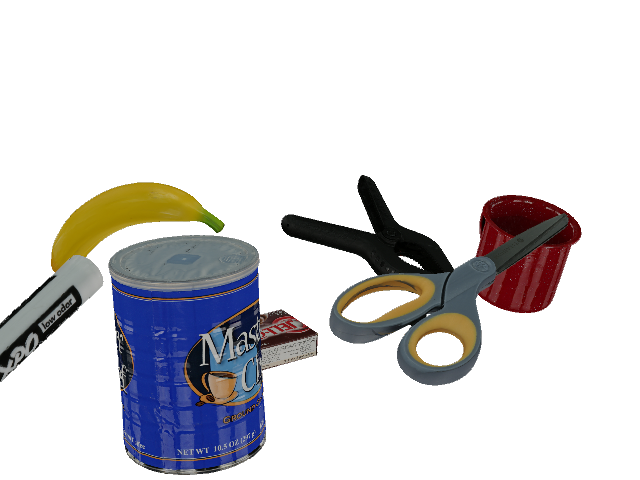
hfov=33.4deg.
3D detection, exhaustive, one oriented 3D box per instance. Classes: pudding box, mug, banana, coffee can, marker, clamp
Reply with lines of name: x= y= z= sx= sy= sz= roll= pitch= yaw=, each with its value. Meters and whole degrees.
pudding box: x=-0.073 y=0.133 z=1.416 sx=0.113 sy=0.039 sz=0.090 roll=-14 pitch=24 yaw=-31
mug: x=0.185 y=0.008 z=1.018 sx=0.093 sy=0.081 sz=0.117 roll=-6 pitch=35 yaw=-26
banana: x=-0.186 y=-0.014 z=0.987 sx=0.198 sy=0.069 sz=0.037 roll=-13 pitch=17 yaw=28
coffee can: x=-0.092 y=0.077 z=0.750 sx=0.103 sy=0.140 sz=0.103 roll=-1 pitch=17 yaw=0
marker: x=-0.135 y=0.049 z=0.441 sx=0.020 sy=0.020 sz=0.121 roll=0 pitch=36 yaw=39
clamp: x=0.067 y=0.006 z=1.243 sx=0.164 sy=0.036 sz=0.210 roll=-23 pitch=53 yaw=-40

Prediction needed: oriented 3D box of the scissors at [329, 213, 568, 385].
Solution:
scissors: x=0.102 y=0.033 z=0.645 sx=0.201 sy=0.016 sz=0.096 roll=-15 pitch=43 yaw=-26
